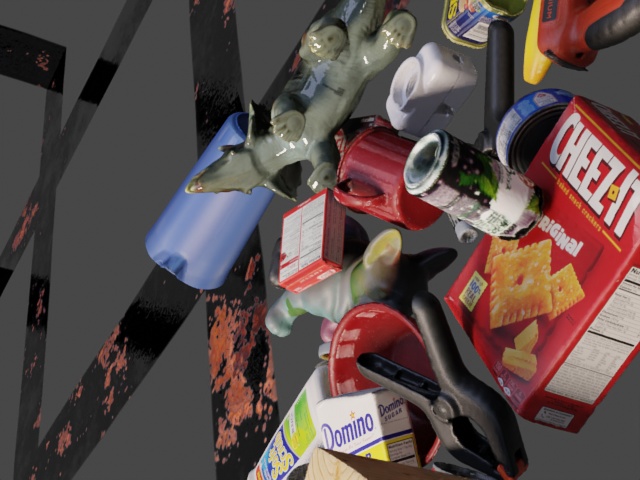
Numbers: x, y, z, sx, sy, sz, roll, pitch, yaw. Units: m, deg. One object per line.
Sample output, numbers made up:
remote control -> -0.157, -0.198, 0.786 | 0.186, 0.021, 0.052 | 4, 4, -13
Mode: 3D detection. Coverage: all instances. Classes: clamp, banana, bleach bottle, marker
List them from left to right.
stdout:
bleach bottle -> -0.026, 0.253, 1.171 | 0.251, 0.068, 0.102 | -58, 29, 33
marker -> 0.131, -0.040, 1.074 | 0.020, 0.020, 0.121 | -58, 29, 29
clamp -> 0.111, 0.123, 0.882 | 0.171, 0.039, 0.120 | 41, 141, 17
clamp -> 0.161, -0.083, 1.018 | 0.165, 0.036, 0.210 | 119, 150, -47
banana -> 0.221, -0.246, 1.002 | 0.069, 0.037, 0.198 | 89, -168, -72

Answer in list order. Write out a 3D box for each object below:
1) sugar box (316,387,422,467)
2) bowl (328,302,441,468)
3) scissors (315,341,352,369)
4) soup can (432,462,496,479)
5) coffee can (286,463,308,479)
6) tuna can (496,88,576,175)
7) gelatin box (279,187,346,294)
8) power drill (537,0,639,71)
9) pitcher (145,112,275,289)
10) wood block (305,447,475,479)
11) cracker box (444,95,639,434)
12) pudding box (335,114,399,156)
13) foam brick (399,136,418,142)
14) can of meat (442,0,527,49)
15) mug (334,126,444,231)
sugar box -> 0.053, 0.224, 0.968 | 0.094, 0.048, 0.176 | -22, 81, 52
bowl -> 0.078, 0.134, 1.000 | 0.162, 0.055, 0.162 | 14, 108, 50
scissors -> 0.039, 0.126, 1.145 | 0.202, 0.096, 0.016 | 82, -172, -77
soup can -> 0.113, 0.244, 0.885 | 0.069, 0.068, 0.102 | 13, 86, 65
coffee can -> -0.019, 0.309, 1.074 | 0.140, 0.102, 0.103 | -59, 29, 29
tuna can -> 0.193, -0.084, 0.900 | 0.086, 0.086, 0.034 | -61, 27, 24
gelatin box -> -0.007, 0.001, 1.085 | 0.073, 0.030, 0.089 | -31, 46, 44
power drill -> 0.263, -0.228, 0.877 | 0.188, 0.057, 0.184 | -16, 61, 61
pitcher -> -0.134, -0.062, 1.516 | 0.243, 0.144, 0.149 | -55, 43, 27
wood block -> 0.091, 0.223, 0.783 | 0.090, 0.205, 0.091 | 12, 86, 64
cracker box -> 0.200, 0.017, 0.842 | 0.214, 0.072, 0.164 | -61, 28, 23
pudding box -> 0.044, -0.098, 1.260 | 0.114, 0.039, 0.090 | 5, 79, 64
foam brick -> 0.085, -0.070, 1.148 | 0.053, 0.051, 0.078 | 18, 91, 64
can of meat -> 0.169, -0.255, 1.066 | 0.084, 0.057, 0.102 | 150, 132, -69
mug -> 0.068, -0.055, 1.048 | 0.082, 0.117, 0.093 | 27, 124, 46
